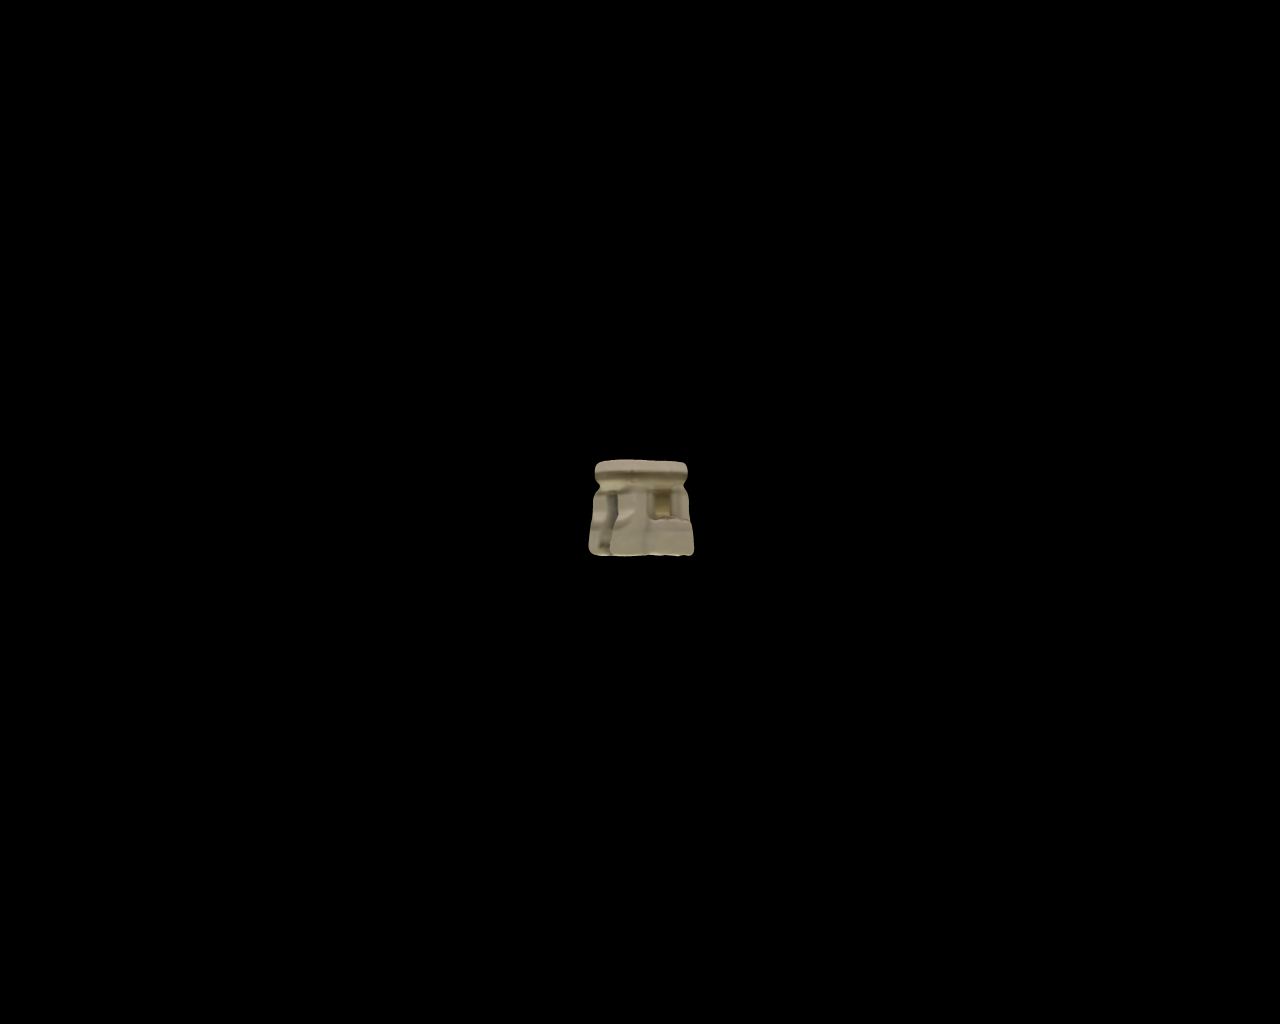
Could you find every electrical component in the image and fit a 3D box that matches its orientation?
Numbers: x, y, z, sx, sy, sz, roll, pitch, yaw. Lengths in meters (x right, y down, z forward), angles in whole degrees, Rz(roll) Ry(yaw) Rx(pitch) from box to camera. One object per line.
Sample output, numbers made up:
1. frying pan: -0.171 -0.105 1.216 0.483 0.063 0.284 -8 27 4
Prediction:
1. electrical component: 0.001 -0.003 0.650 0.058 0.057 0.078 2 -3 -36
